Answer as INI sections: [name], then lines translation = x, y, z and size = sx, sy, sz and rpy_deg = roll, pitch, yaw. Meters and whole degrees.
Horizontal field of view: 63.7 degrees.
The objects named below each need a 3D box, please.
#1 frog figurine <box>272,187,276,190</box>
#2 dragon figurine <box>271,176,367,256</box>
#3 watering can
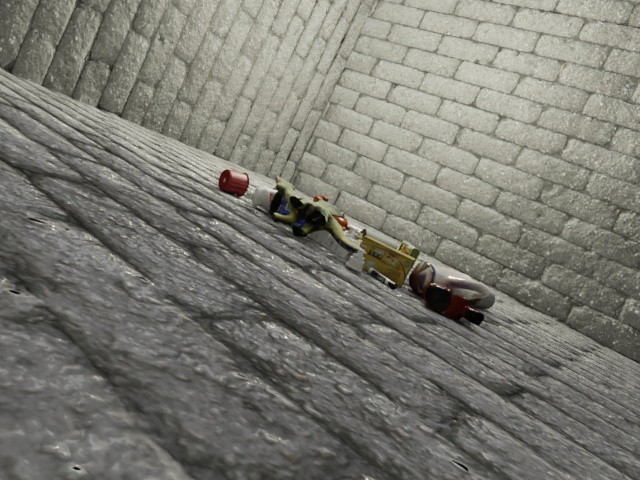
[frog figurine]
translation = -0.139, -0.129, 1.980
size = 0.158, 0.123, 0.137
rpy_deg = 61, -9, -8
[dragon figurine]
translation = 0.005, -0.083, 1.643
size = 0.413, 0.120, 0.246
rpy_deg = 33, 27, 14
[watering can]
translation = 0.380, 0.147, 1.619
size = 0.224, 0.105, 0.345
rpy_deg = 17, -11, -9
